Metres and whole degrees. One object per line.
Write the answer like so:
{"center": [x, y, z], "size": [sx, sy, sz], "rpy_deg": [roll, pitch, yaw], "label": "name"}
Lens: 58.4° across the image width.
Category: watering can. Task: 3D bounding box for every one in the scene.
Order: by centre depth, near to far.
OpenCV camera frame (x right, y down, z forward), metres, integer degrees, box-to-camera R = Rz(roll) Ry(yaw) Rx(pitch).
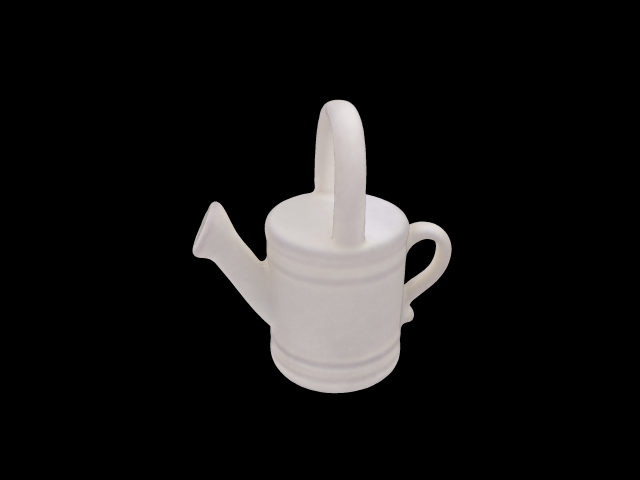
{"center": [0.004, 0.002, 0.398], "size": [0.173, 0.194, 0.100], "rpy_deg": [-14, 31, -25], "label": "watering can"}
